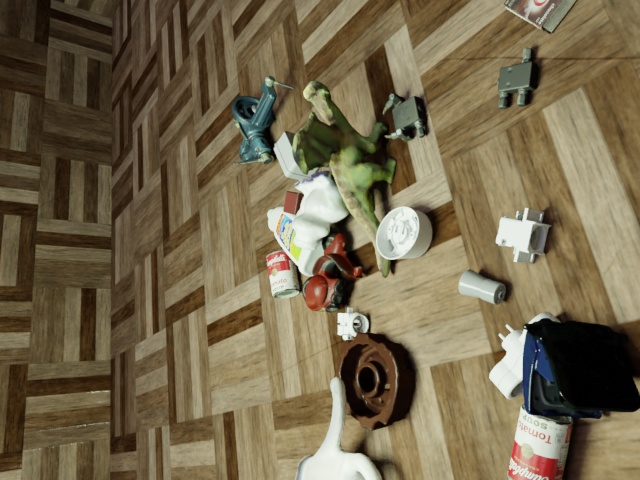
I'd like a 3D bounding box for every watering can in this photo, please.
[{"bbox_3d":[0.036,0.441,0.973,0.221,0.104,0.351,-30,74,47],"label":"watering can"}]

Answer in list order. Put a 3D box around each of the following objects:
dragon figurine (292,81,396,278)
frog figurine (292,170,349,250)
[{"bbox_3d":[0.035,-0.137,0.999,0.120,0.242,0.418,-29,59,42],"label":"dragon figurine"},{"bbox_3d":[0.003,-0.056,1.117,0.137,0.122,0.161,-9,76,34],"label":"frog figurine"}]
